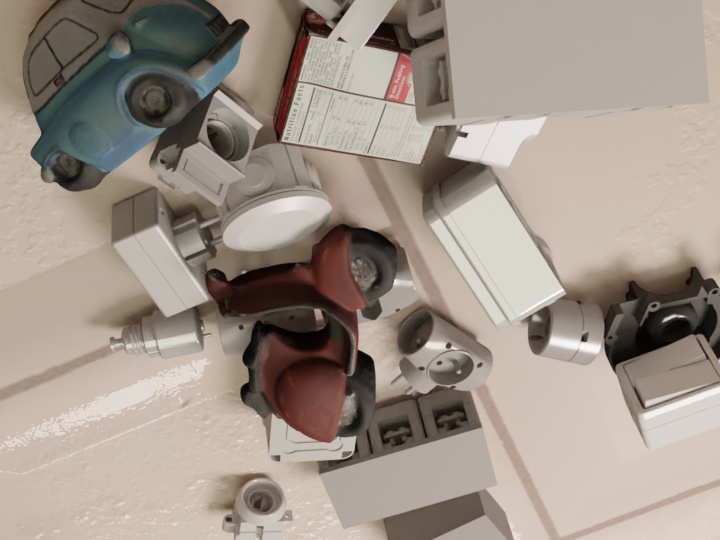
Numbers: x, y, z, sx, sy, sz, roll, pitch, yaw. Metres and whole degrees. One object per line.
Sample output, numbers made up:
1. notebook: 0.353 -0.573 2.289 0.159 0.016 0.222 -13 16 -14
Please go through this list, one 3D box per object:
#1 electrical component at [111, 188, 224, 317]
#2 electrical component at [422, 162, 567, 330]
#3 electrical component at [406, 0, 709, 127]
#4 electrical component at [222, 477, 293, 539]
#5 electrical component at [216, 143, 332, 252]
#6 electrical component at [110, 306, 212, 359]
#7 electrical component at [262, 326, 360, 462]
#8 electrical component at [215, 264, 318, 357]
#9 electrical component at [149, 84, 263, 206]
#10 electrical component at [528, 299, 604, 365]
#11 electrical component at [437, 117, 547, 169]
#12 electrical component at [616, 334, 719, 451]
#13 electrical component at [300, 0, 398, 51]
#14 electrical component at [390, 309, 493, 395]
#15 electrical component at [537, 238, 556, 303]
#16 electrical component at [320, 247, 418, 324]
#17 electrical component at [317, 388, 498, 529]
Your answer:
1. electrical component: -0.131 -0.019 0.800 0.076 0.047 0.083 -22 131 7
2. electrical component: 0.099 -0.020 0.806 0.057 0.078 0.113 -32 103 12
3. electrical component: 0.124 -0.150 0.684 0.186 0.060 0.105 -7 93 -22
4. electrical component: -0.096 0.230 1.024 0.066 0.048 0.055 1 137 -13
5. electrical component: -0.064 -0.050 0.770 0.080 0.051 0.080 -16 159 -6
6. electrical component: -0.160 0.052 0.859 0.078 0.040 0.040 -11 131 -3
7. electrical component: -0.041 0.106 0.920 0.078 0.057 0.113 -1 130 -11
8. electrical component: -0.076 0.027 0.855 0.077 0.043 0.079 -11 131 -3
9. electrical component: -0.107 -0.084 0.734 0.064 0.081 0.042 -17 138 42
10. electrical component: 0.176 0.052 0.923 0.047 0.055 0.055 9 128 -14
11. electrical component: 0.098 -0.123 0.758 0.056 0.050 0.089 9 127 -20
12. electrical component: 0.274 0.099 0.913 0.096 0.061 0.061 -21 131 6
13. electrical component: -0.010 -0.179 0.676 0.064 0.081 0.042 36 117 -10
14. electrical component: 0.061 0.080 0.929 0.077 0.044 0.079 32 117 -33
15. electrical component: 0.142 0.003 0.878 0.040 0.046 0.040 -6 130 -7
16. electrical component: 0.000 0.000 0.848 0.077 0.043 0.079 -16 131 2
17. electrical component: 0.041 0.169 0.989 0.150 0.061 0.089 -16 132 2
